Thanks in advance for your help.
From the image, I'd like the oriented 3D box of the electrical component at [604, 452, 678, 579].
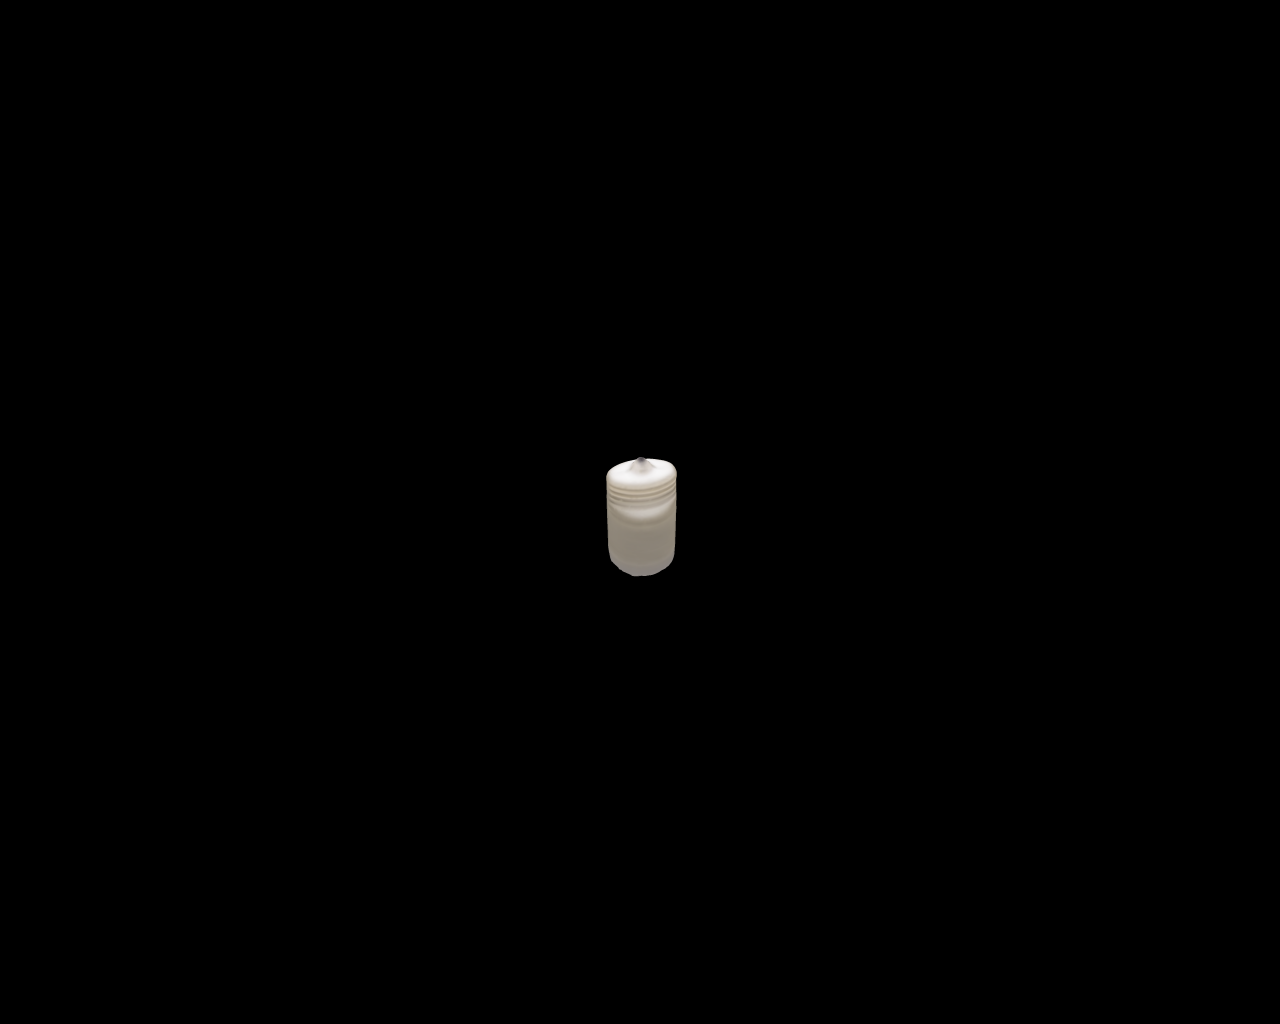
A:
[{"bbox_3d":[0.001,-0.003,0.650,0.043,0.080,0.043,0,43,0],"label":"electrical component"}]
